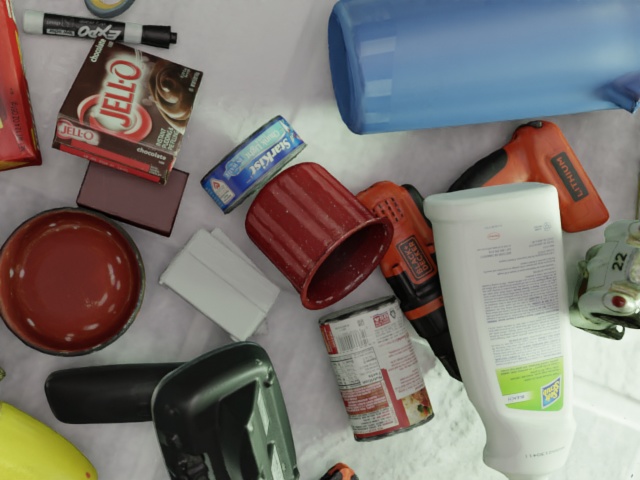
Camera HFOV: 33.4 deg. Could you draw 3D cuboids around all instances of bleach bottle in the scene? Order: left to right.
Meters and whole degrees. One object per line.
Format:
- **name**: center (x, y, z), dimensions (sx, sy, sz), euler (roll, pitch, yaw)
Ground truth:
- **bleach bottle**: center (0.144, 0.085, 0.828), dimensions (0.102, 0.068, 0.251), euler (-8, 98, -11)

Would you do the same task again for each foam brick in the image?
- **foam brick**: center (-0.146, -0.039, 0.837), dimensions (0.078, 0.053, 0.051), euler (19, 84, -9)

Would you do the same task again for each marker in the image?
- **marker**: center (-0.175, -0.169, 0.855), dimensions (0.121, 0.020, 0.020), euler (5, 87, -9)

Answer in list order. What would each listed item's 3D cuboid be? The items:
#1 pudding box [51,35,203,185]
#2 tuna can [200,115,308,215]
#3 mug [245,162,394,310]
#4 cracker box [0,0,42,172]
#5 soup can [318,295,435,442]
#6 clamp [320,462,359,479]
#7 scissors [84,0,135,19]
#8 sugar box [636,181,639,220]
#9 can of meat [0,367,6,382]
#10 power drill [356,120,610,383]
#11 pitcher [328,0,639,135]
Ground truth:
- **pudding box**: center (-0.145, -0.101, 0.817), dimensions (0.090, 0.039, 0.113), euler (19, 40, -9)
- **tuna can**: center (-0.052, -0.059, 0.837), dimensions (0.086, 0.086, 0.034), euler (-41, 93, -9)
- **mug**: center (-0.005, 0.001, 0.834), dimensions (0.093, 0.117, 0.081), euler (-30, 62, -29)
- **cracker box**: center (-0.332, -0.120, 0.801), dimensions (0.213, 0.072, 0.164), euler (-11, 89, -9)
- **soup can**: center (0.044, 0.102, 0.855), dimensions (0.068, 0.068, 0.102), euler (-18, 90, -10)
- **clamp**: center (-0.010, 0.284, 0.853), dimensions (0.164, 0.036, 0.210), euler (5, 87, -11)
- **scissors**: center (-0.143, -0.257, 0.861), dimensions (0.201, 0.016, 0.096), euler (-42, 82, -9)
- **sugar box**: center (0.304, -0.038, 0.891), dimensions (0.048, 0.093, 0.176), euler (9, 86, -10)
- **can of meat**: center (-0.282, 0.115, 0.784), dimensions (0.057, 0.102, 0.084), euler (42, 79, -5)
- **power drill**: center (0.141, 0.002, 0.881), dimensions (0.187, 0.057, 0.184), euler (-32, 96, -10)
- **pitcher**: center (0.131, -0.162, 0.860), dimensions (0.242, 0.149, 0.145), euler (-9, 104, -6)
